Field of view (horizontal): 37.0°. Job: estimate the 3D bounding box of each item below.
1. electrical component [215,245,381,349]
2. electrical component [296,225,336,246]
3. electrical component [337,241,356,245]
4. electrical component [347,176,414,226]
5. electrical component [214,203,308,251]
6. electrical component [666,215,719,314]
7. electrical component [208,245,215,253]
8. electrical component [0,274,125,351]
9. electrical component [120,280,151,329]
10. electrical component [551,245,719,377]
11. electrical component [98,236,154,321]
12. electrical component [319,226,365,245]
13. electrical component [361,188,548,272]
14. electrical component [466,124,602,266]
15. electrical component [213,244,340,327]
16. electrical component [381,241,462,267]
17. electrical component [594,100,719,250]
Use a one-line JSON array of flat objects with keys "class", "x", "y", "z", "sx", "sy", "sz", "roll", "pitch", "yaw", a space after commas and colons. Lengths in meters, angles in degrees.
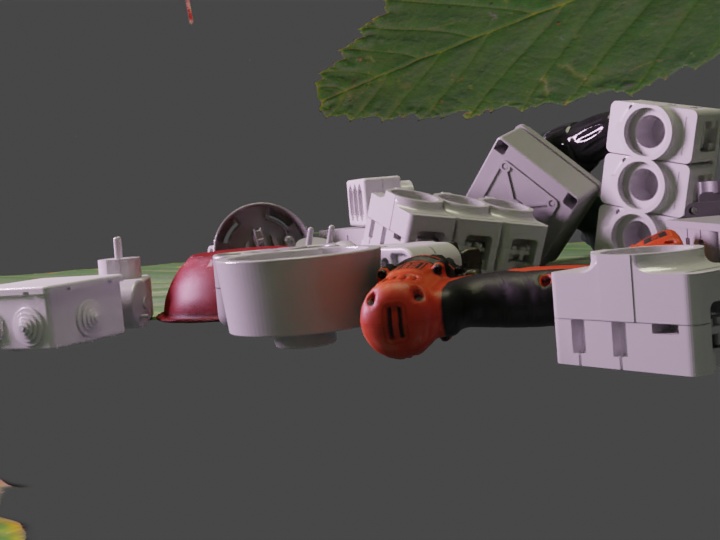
[{"class": "electrical component", "x": -0.038, "y": 0.019, "z": 0.702, "sx": 0.108, "sy": 0.060, "sz": 0.108, "roll": -5, "pitch": 4, "yaw": 0}, {"class": "electrical component", "x": -0.037, "y": -0.001, "z": 0.872, "sx": 0.077, "sy": 0.079, "sz": 0.044, "roll": -7, "pitch": 33, "yaw": -29}, {"class": "electrical component", "x": 0.000, "y": 0.000, "z": 1.029, "sx": 0.044, "sy": 0.044, "sz": 0.065, "roll": -8, "pitch": 18, "yaw": -33}, {"class": "electrical component", "x": 0.033, "y": -0.071, "z": 1.092, "sx": 0.077, "sy": 0.047, "sz": 0.066, "roll": -6, "pitch": 4, "yaw": -15}, {"class": "electrical component", "x": -0.099, "y": -0.018, "z": 1.086, "sx": 0.099, "sy": 0.099, "sz": 0.064, "roll": -6, "pitch": -2, "yaw": -12}, {"class": "electrical component", "x": 0.261, "y": -0.002, "z": 0.633, "sx": 0.105, "sy": 0.060, "sz": 0.186, "roll": -5, "pitch": 4, "yaw": 0}, {"class": "electrical component", "x": -0.131, "y": -0.005, "z": 1.193, "sx": 0.057, "sy": 0.058, "sz": 0.078, "roll": -10, "pitch": 6, "yaw": -29}, {"class": "electrical component", "x": -0.243, "y": 0.033, "z": 0.836, "sx": 0.100, "sy": 0.048, "sz": 0.100, "roll": -3, "pitch": 4, "yaw": 27}, {"class": "electrical component", "x": -0.212, "y": 0.030, "z": 0.901, "sx": 0.078, "sy": 0.040, "sz": 0.040, "roll": -5, "pitch": 4, "yaw": 10}, {"class": "electrical component", "x": 0.143, "y": 0.018, "z": 0.530, "sx": 0.050, "sy": 0.055, "sz": 0.089, "roll": -8, "pitch": 5, "yaw": -36}, {"class": "electrical component", "x": -0.213, "y": 0.008, "z": 0.959, "sx": 0.047, "sy": 0.076, "sz": 0.066, "roll": -4, "pitch": 4, "yaw": -6}, {"class": "electrical component", "x": 0.044, "y": -0.018, "z": 1.132, "sx": 0.150, "sy": 0.061, "sz": 0.089, "roll": -8, "pitch": 5, "yaw": -42}, {"class": "electrical component", "x": 0.090, "y": -0.037, "z": 1.022, "sx": 0.150, "sy": 0.061, "sz": 0.089, "roll": 4, "pitch": 15, "yaw": -26}, {"class": "electrical component", "x": 0.172, "y": -0.073, "z": 1.100, "sx": 0.109, "sy": 0.108, "sz": 0.056, "roll": 41, "pitch": 42, "yaw": 18}, {"class": "electrical component", "x": -0.061, "y": 0.014, "z": 0.813, "sx": 0.095, "sy": 0.059, "sz": 0.054, "roll": -5, "pitch": 4, "yaw": -7}, {"class": "electrical component", "x": 0.033, "y": 0.007, "z": 0.834, "sx": 0.059, "sy": 0.053, "sz": 0.095, "roll": -8, "pitch": 5, "yaw": -40}, {"class": "electrical component", "x": 0.283, "y": -0.083, "z": 1.028, "sx": 0.089, "sy": 0.150, "sz": 0.062, "roll": 16, "pitch": 19, "yaw": 42}]
